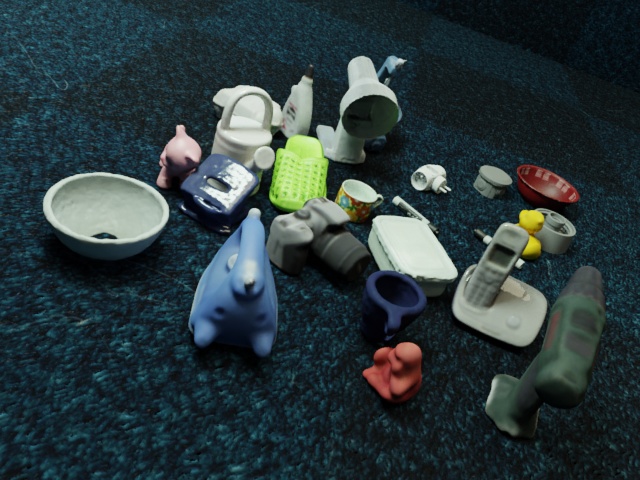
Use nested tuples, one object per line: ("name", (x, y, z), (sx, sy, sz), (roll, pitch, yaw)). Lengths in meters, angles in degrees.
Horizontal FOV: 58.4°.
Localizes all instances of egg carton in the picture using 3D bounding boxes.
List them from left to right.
("egg carton", (-0.156, -0.281, 1.254), (0.150, 0.069, 0.107), (35, 37, 19))

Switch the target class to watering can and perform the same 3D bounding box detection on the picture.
("watering can", (-0.131, -0.176, 1.016), (0.172, 0.194, 0.101), (37, 38, 23))

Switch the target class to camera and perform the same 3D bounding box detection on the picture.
("camera", (0.009, 0.003, 0.928), (0.136, 0.101, 0.143), (41, 40, 26))

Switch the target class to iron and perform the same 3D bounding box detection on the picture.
("iron", (-0.104, 0.033, 0.795), (0.119, 0.141, 0.258), (12, 36, -12))

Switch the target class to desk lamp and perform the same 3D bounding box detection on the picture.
("desk lamp", (0.075, -0.270, 1.232), (0.118, 0.213, 0.203), (7, 37, -19))

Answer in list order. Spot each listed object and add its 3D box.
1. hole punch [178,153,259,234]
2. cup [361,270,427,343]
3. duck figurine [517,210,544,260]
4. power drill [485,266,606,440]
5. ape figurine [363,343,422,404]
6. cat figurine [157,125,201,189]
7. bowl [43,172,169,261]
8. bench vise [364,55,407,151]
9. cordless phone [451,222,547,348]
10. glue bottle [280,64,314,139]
("hole punch", (-0.168, -0.080, 0.958), (0.108, 0.091, 0.101), (30, 36, 13))
("cup", (0.096, 0.114, 0.830), (0.092, 0.095, 0.118), (18, 35, -4))
("duck figurine", (0.433, -0.018, 1.187), (0.078, 0.086, 0.104), (11, 36, -14))
("power drill", (0.310, 0.161, 0.776), (0.075, 0.208, 0.230), (28, 35, 10))
("ape figurine", (0.105, 0.171, 0.761), (0.076, 0.092, 0.078), (18, 35, -3))
("cat figurine", (-0.241, -0.150, 0.992), (0.067, 0.118, 0.127), (7, 37, -19))
("bowl", (-0.306, -0.023, 0.825), (0.167, 0.075, 0.167), (14, 35, -10))
("bench vise", (0.123, -0.350, 1.357), (0.122, 0.220, 0.206), (-8, 44, -35))
("cordless phone", (0.307, 0.071, 0.916), (0.147, 0.185, 0.094), (23, 35, 4))
("glue bottle", (-0.042, -0.302, 1.249), (0.037, 0.173, 0.078), (-14, 47, -39))
